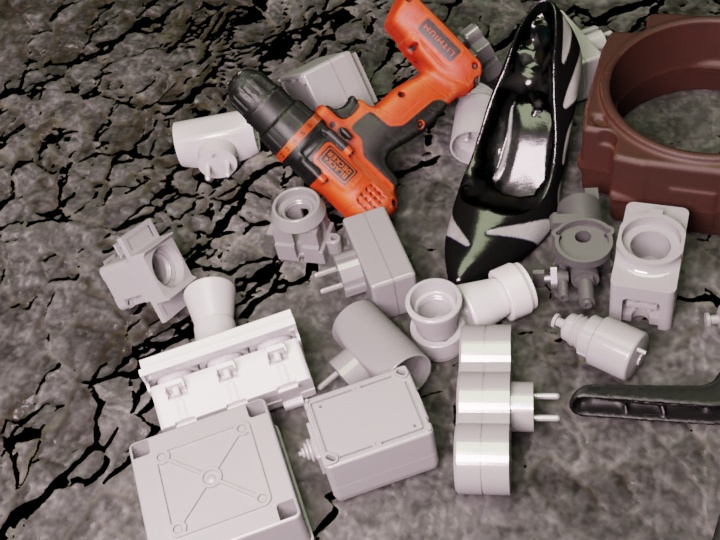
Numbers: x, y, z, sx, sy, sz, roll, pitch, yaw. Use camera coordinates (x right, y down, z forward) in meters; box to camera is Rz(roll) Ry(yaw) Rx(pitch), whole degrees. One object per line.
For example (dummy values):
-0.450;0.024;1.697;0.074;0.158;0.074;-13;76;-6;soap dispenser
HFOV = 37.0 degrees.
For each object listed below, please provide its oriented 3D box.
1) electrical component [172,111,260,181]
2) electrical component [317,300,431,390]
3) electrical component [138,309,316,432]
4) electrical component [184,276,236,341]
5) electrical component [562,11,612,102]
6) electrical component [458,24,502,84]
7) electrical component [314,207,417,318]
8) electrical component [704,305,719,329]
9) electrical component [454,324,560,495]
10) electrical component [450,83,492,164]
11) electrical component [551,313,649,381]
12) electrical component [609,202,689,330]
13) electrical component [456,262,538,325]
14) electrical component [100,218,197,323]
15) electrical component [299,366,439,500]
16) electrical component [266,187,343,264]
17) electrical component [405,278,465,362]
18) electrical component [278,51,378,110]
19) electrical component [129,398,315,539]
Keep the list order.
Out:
-0.136;-0.115;1.028;0.077;0.043;0.079;-10;49;2;electrical component
0.003;0.073;0.841;0.079;0.043;0.077;-39;48;-7;electrical component
-0.100;0.085;0.833;0.121;0.078;0.063;-19;65;-5;electrical component
-0.121;0.044;0.893;0.044;0.044;0.065;-14;54;-1;electrical component
0.215;-0.212;1.039;0.076;0.047;0.083;-22;49;-7;electrical component
0.102;-0.199;1.044;0.055;0.066;0.048;-36;51;6;electrical component
0.000;0.000;0.901;0.076;0.047;0.083;-18;50;-5;electrical component
0.303;0.035;0.817;0.078;0.040;0.040;-5;49;7;electrical component
0.110;0.100;0.791;0.074;0.052;0.138;-1;50;10;electrical component
0.110;-0.142;1.003;0.043;0.043;0.081;2;51;12;electrical component
0.184;0.054;0.824;0.078;0.040;0.040;25;59;29;electrical component
0.230;-0.007;0.856;0.050;0.055;0.089;8;52;18;electrical component
0.108;0.023;0.862;0.055;0.045;0.045;-23;50;-9;electrical component
-0.183;0.003;0.918;0.064;0.081;0.042;-16;17;35;electrical component
0.003;0.124;0.786;0.096;0.061;0.061;-18;49;-5;electrical component
-0.051;-0.039;0.939;0.066;0.055;0.048;6;52;16;electrical component
0.061;0.040;0.850;0.045;0.055;0.045;-6;49;6;electrical component
-0.031;-0.169;1.025;0.061;0.061;0.096;-30;15;-14;electrical component
-0.101;0.163;0.776;0.109;0.056;0.108;-19;49;-5;electrical component
